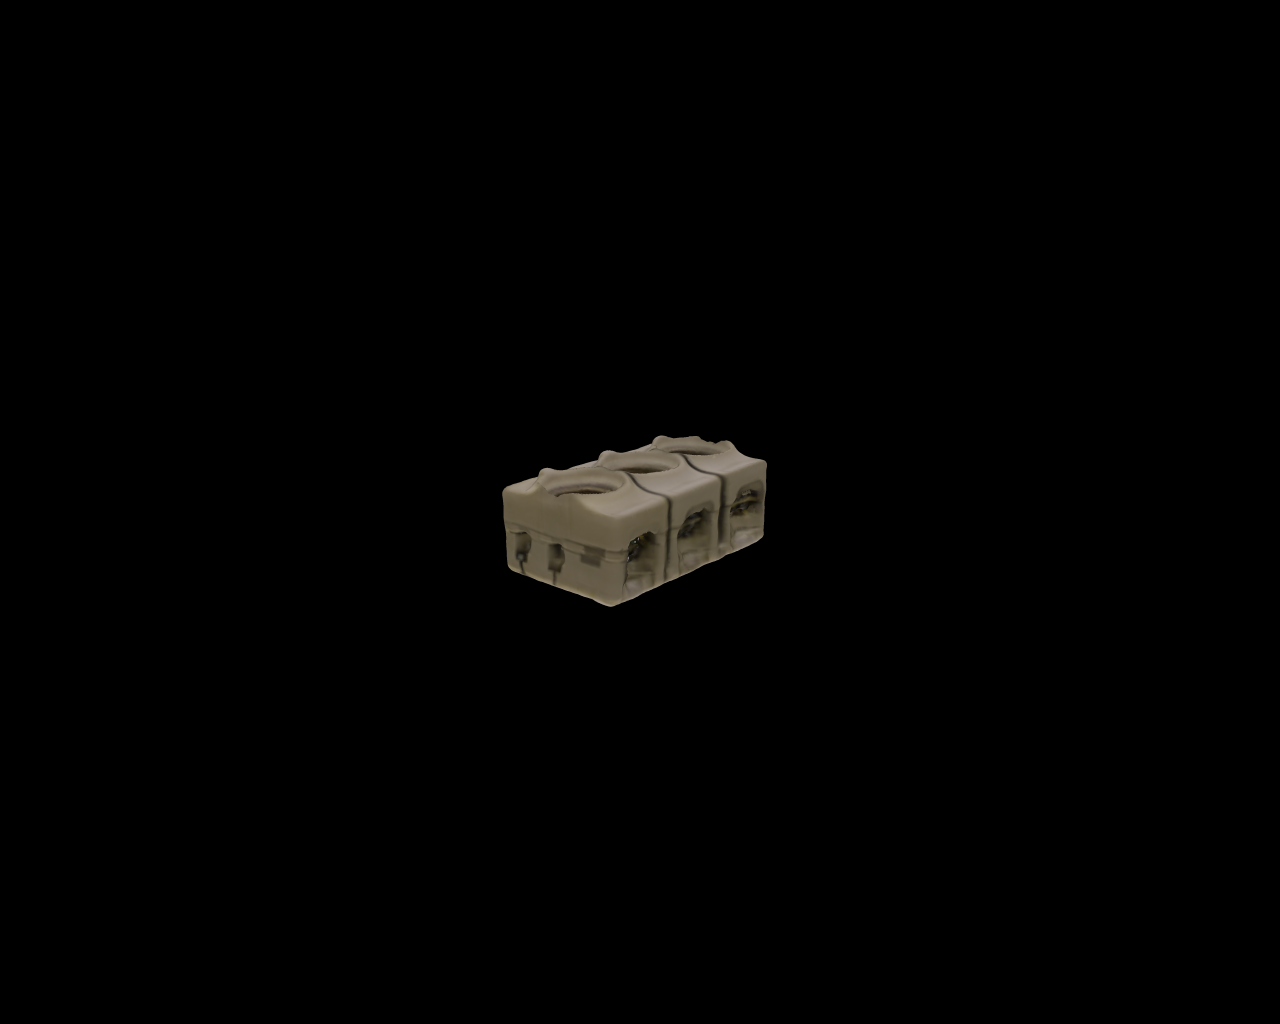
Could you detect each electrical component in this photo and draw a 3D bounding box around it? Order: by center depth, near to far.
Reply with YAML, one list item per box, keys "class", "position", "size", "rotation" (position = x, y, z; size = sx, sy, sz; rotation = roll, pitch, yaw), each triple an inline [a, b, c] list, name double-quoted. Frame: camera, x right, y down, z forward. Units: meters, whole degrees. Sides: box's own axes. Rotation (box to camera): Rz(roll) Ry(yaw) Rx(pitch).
- class: "electrical component"
  position: [0.001, -0.003, 0.650]
  size: [0.089, 0.061, 0.150]
  rotation: [14, 22, 38]
